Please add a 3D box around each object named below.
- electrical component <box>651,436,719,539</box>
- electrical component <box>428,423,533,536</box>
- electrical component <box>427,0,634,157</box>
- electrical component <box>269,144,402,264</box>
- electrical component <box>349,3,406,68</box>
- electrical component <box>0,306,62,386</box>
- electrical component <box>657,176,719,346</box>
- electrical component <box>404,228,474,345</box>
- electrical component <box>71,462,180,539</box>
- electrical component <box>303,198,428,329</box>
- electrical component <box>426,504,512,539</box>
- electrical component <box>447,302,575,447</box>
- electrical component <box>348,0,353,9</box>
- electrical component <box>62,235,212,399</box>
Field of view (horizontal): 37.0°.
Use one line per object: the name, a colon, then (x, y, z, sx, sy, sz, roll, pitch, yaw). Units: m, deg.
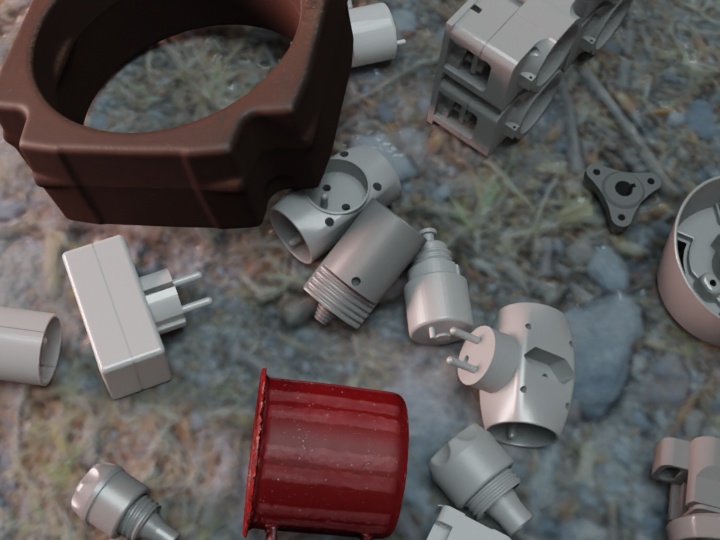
electrical component: (0.206, 0.134, 0.612, 0.078, 0.058, 0.057, 14, 60, 3)
electrical component: (0.072, 0.123, 0.616, 0.043, 0.043, 0.062, -35, 71, -19)
electrical component: (0.131, -0.174, 0.736, 0.060, 0.105, 0.186, 36, 67, 14)
electrical component: (-0.027, -0.055, 0.699, 0.077, 0.044, 0.079, -37, 70, -20)
electrical component: (-0.010, -0.162, 0.757, 0.078, 0.040, 0.040, -14, 65, -10)
electrical component: (-0.224, 0.042, 0.638, 0.081, 0.043, 0.043, 8, 63, 0)
electrical component: (0.239, -0.003, 0.679, 0.099, 0.064, 0.099, 1, 63, -3)
electrical component: (0.047, 0.011, 0.673, 0.040, 0.040, 0.078, -3, 63, -6)
electrical component: (-0.128, 0.135, 0.601, 0.061, 0.035, 0.035, 31, 65, 9)
electrical component: (0.000, 0.000, 0.667, 0.043, 0.043, 0.081, 39, 95, 15)
electrical component: (0.051, 0.169, 0.593, 0.081, 0.042, 0.063, 26, 61, 9)
electrical component: (0.085, 0.057, 0.641, 0.079, 0.043, 0.077, 22, 60, -23)
electrical component: (-0.022, -0.217, 0.780, 0.083, 0.047, 0.075, -7, 64, -7)
electrical component: (-0.129, 0.022, 0.651, 0.076, 0.047, 0.083, -19, 66, -13)
